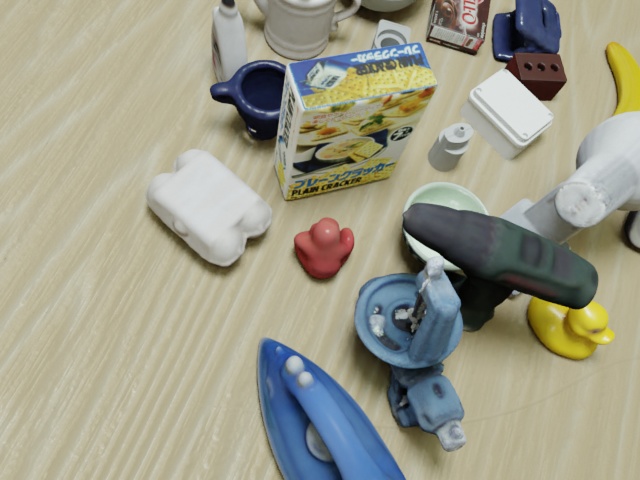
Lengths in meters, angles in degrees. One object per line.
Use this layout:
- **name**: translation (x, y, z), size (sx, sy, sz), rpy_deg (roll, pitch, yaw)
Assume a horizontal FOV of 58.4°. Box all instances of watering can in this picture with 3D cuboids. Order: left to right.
- **watering can**: translation (-0.031, -0.352, 0.793), size (0.173, 0.194, 0.101), rpy_deg (-13, 71, -14)

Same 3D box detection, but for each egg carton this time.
- **egg carton**: translation (-0.139, -0.041, 0.717), size (0.150, 0.069, 0.107), rpy_deg (40, 68, 8)

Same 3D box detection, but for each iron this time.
- **iron**: translation (0.006, 0.201, 0.603), size (0.119, 0.141, 0.258), rpy_deg (-29, 75, -19)

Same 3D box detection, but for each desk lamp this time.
- **desk lamp**: translation (0.322, -0.044, 0.715), size (0.203, 0.213, 0.118), rpy_deg (-35, 77, -20)

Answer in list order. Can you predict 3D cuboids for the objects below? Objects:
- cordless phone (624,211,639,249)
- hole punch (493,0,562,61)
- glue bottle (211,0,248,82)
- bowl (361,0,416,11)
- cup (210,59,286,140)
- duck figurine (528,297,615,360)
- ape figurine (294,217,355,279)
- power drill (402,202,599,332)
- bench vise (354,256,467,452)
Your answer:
- **cordless phone**: translation (0.519, -0.041, 0.762), size (0.147, 0.185, 0.094), rpy_deg (18, 66, -1)
- **hole punch**: translation (0.336, -0.344, 0.906), size (0.101, 0.091, 0.108), rpy_deg (8, 67, -6)
- **glue bottle**: translation (-0.121, -0.271, 0.757), size (0.037, 0.173, 0.078), rpy_deg (-20, 72, -16)
- **bowl**: translation (0.096, -0.421, 0.907), size (0.167, 0.074, 0.167), rpy_deg (3, 68, -8)
- **cup**: translation (-0.087, -0.177, 0.767), size (0.118, 0.095, 0.091), rpy_deg (-2, 68, -10)
- **duck figurine**: translation (0.323, 0.099, 0.727), size (0.104, 0.086, 0.078), rpy_deg (44, 68, 10)
- **ape figurine**: translation (0.007, 0.003, 0.711), size (0.078, 0.092, 0.076), rpy_deg (13, 67, -3)
- **power drill**: translation (0.181, 0.039, 0.661), size (0.229, 0.208, 0.075), rpy_deg (14, 67, -3)
- **bench vise**: translation (0.123, 0.110, 0.617), size (0.122, 0.219, 0.207), rpy_deg (-33, 76, -19)
